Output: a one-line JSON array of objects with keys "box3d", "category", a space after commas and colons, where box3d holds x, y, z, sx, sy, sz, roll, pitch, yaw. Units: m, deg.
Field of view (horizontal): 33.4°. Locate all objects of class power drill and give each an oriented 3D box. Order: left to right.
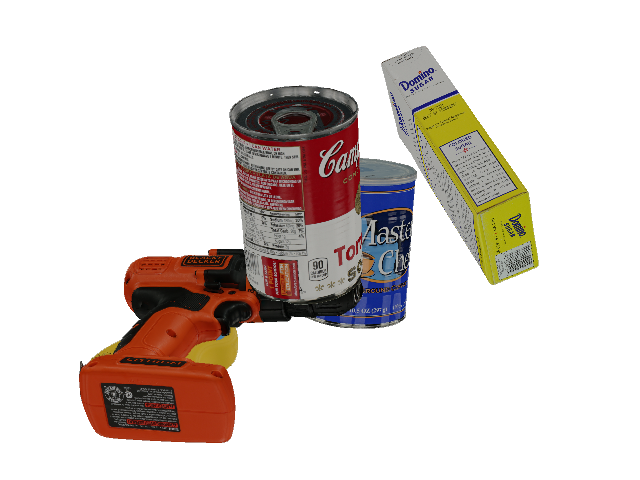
[{"box3d": [-0.072, 0.067, 0.751, 0.184, 0.057, 0.187, -1, 25, 14], "category": "power drill"}]

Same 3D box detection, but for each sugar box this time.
[{"box3d": [0.105, -0.060, 0.809, 0.048, 0.176, 0.093, -22, -39, -1], "category": "sugar box"}]

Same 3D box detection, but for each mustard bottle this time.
[{"box3d": [-0.133, 0.103, 1.022, 0.096, 0.058, 0.191, 10, 20, 18], "category": "mustard bottle"}]

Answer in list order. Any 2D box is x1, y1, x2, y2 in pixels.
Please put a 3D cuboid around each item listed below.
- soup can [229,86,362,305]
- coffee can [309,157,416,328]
[{"box3d": [-0.012, -0.024, 0.582, 0.068, 0.102, 0.068, -3, 29, 1], "category": "soup can"}, {"box3d": [0.034, 0.000, 0.999, 0.103, 0.140, 0.103, 3, 14, -1], "category": "coffee can"}]
